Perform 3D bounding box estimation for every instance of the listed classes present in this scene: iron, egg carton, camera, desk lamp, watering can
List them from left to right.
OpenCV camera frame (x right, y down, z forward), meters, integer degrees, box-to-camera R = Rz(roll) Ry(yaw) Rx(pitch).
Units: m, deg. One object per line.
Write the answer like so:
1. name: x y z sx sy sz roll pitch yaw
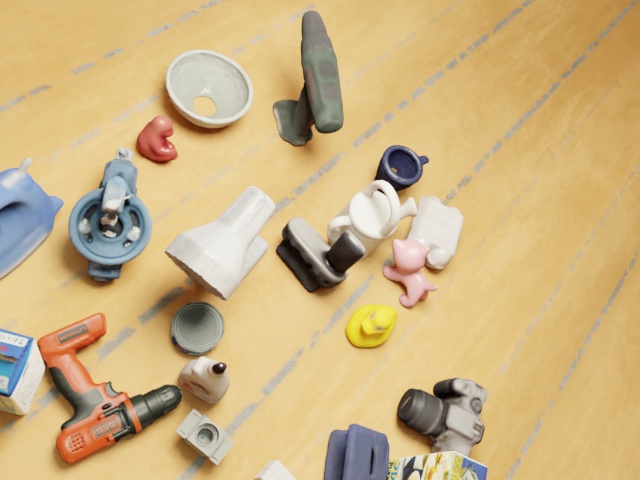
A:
1. iron: -0.497 -0.009 0.829 0.119 0.141 0.259 35 59 -5
2. desk lamp: -0.154 0.011 0.923 0.118 0.213 0.203 39 59 -2
3. watering can: 0.100 -0.046 1.066 0.173 0.193 0.101 -35 84 -31
4. egg carton: 0.235 -0.016 1.182 0.107 0.069 0.150 27 60 -10
5. camera: 0.217 0.302 1.015 0.137 0.100 0.143 29 60 -8

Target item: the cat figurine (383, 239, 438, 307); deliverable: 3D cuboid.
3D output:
1. cat figurine: 0.179 0.053 1.100 0.067 0.117 0.128 -29 81 -30

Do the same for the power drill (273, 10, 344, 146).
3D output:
1. power drill: -0.023 -0.291 1.115 0.076 0.208 0.229 -8 71 -25

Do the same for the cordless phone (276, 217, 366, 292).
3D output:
1. cordless phone: 0.009 0.004 1.011 0.147 0.184 0.094 47 59 2

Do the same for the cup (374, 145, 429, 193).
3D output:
1. cup: 0.163 -0.140 1.193 0.118 0.094 0.091 -19 76 -28

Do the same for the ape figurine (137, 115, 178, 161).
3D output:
1. ape figurine: -0.286 -0.188 1.026 0.076 0.092 0.078 4 66 -21

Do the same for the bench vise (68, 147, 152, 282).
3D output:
1. bench vise: -0.326 -0.062 0.879 0.122 0.219 0.207 -8 71 -25

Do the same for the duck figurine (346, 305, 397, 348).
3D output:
1. duck figurine: 0.106 0.148 1.045 0.105 0.086 0.077 -24 78 -29

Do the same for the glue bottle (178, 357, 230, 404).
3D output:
1. glue bottle: -0.165 0.203 0.856 0.078 0.173 0.037 33 59 -6

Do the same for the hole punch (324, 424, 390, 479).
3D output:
1. hole punch: 0.070 0.359 0.933 0.101 0.091 0.108 16 62 -15

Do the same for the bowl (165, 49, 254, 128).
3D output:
1. bowl: -0.217 -0.278 1.106 0.168 0.074 0.167 9 64 -19
